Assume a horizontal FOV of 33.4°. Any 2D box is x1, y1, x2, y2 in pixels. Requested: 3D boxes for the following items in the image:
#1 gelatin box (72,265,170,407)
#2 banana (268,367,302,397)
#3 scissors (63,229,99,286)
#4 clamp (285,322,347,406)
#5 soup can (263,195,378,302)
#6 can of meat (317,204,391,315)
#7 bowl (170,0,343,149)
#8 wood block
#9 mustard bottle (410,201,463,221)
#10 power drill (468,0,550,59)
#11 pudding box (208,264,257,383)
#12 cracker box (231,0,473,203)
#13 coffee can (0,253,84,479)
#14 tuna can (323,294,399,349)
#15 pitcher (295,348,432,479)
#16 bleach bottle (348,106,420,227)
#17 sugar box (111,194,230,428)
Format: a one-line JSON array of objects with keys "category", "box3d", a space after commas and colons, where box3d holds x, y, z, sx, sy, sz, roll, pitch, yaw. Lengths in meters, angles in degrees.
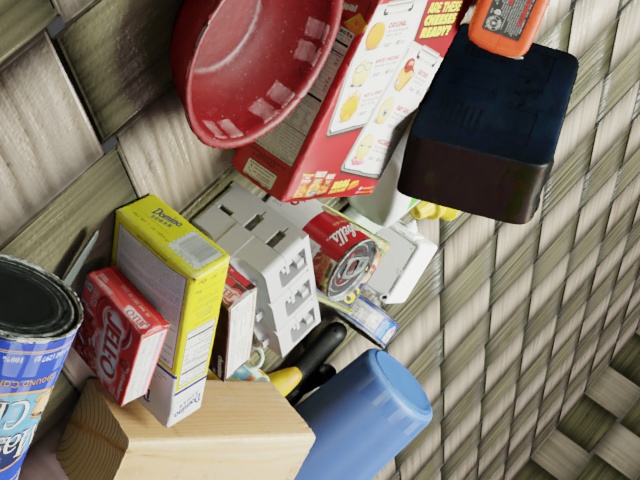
[{"category": "gelatin box", "box3d": [-0.159, 0.075, 0.839, 0.030, 0.073, 0.089, -24, 149, -41]}, {"category": "banana", "box3d": [-0.099, 0.202, 1.140, 0.197, 0.070, 0.037, -42, 116, -34]}, {"category": "scissors", "box3d": [-0.216, 0.085, 0.832, 0.201, 0.016, 0.096, -51, 157, -4]}, {"category": "clamp", "box3d": [-0.032, 0.163, 1.229, 0.171, 0.039, 0.120, -35, 151, -35]}, {"category": "soup can", "box3d": [-0.006, 0.001, 0.989, 0.068, 0.102, 0.068, -40, 152, -27]}, {"category": "can of meat", "box3d": [0.012, 0.017, 1.073, 0.102, 0.058, 0.084, 27, 97, -42]}, {"category": "bowl", "box3d": [-0.055, -0.148, 0.765, 0.162, 0.055, 0.162, -40, 152, -27]}, {"category": "wood block", "box3d": [-0.120, 0.187, 0.976, 0.205, 0.091, 0.090, 8, 116, -42]}, {"category": "mustard bottle", "box3d": [0.172, -0.075, 1.258, 0.191, 0.058, 0.096, -35, 154, -35]}, {"category": "power drill", "box3d": [0.187, -0.258, 0.964, 0.187, 0.057, 0.185, -65, 174, -58]}, {"category": "pudding box", "box3d": [-0.098, 0.056, 0.908, 0.039, 0.090, 0.113, -37, 153, -29]}, {"category": "cracker box", "box3d": [0.030, -0.141, 0.905, 0.163, 0.072, 0.214, -9, 130, -60]}, {"category": "coffee can", "box3d": [-0.230, 0.092, 0.712, 0.102, 0.103, 0.140, -9, 130, -57]}, {"category": "tuna can", "box3d": [0.048, 0.086, 1.217, 0.033, 0.086, 0.086, -53, 156, -6]}, {"category": "pitcher", "box3d": [0.009, 0.235, 1.237, 0.243, 0.149, 0.144, -44, 151, 14]}, {"category": "bleach bottle", "box3d": [0.131, -0.114, 1.135, 0.250, 0.068, 0.103, -37, 151, -37]}, {"category": "sugar box", "box3d": [-0.128, 0.060, 0.862, 0.048, 0.093, 0.176, -30, 147, -38]}]
